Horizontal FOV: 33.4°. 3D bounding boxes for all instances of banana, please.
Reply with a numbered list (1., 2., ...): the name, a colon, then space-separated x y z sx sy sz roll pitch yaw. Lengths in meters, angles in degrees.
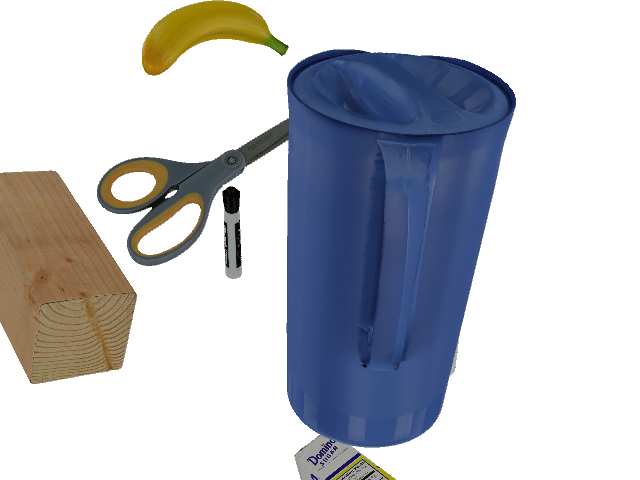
1. banana: -0.110 -0.200 1.028 0.070 0.037 0.197 44 38 20

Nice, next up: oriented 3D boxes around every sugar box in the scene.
1. sugar box: 0.055 0.229 0.833 0.048 0.093 0.176 -35 40 -27

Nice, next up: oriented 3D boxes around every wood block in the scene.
1. wood block: -0.258 0.027 0.998 0.090 0.091 0.206 -6 38 -34

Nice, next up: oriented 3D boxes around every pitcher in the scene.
1. pitcher: 0.038 0.014 0.667 0.145 0.243 0.149 29 38 35

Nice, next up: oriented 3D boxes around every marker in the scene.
1. marker: -0.096 -0.009 1.167 0.020 0.121 0.020 1 40 -1

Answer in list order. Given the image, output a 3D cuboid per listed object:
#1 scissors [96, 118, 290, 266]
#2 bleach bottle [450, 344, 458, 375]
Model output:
1. scissors: -0.088 -0.064 0.818 0.096 0.201 0.016 33 -26 12
2. bleach bottle: 0.087 -0.014 0.916 0.068 0.251 0.103 -1 15 -26
